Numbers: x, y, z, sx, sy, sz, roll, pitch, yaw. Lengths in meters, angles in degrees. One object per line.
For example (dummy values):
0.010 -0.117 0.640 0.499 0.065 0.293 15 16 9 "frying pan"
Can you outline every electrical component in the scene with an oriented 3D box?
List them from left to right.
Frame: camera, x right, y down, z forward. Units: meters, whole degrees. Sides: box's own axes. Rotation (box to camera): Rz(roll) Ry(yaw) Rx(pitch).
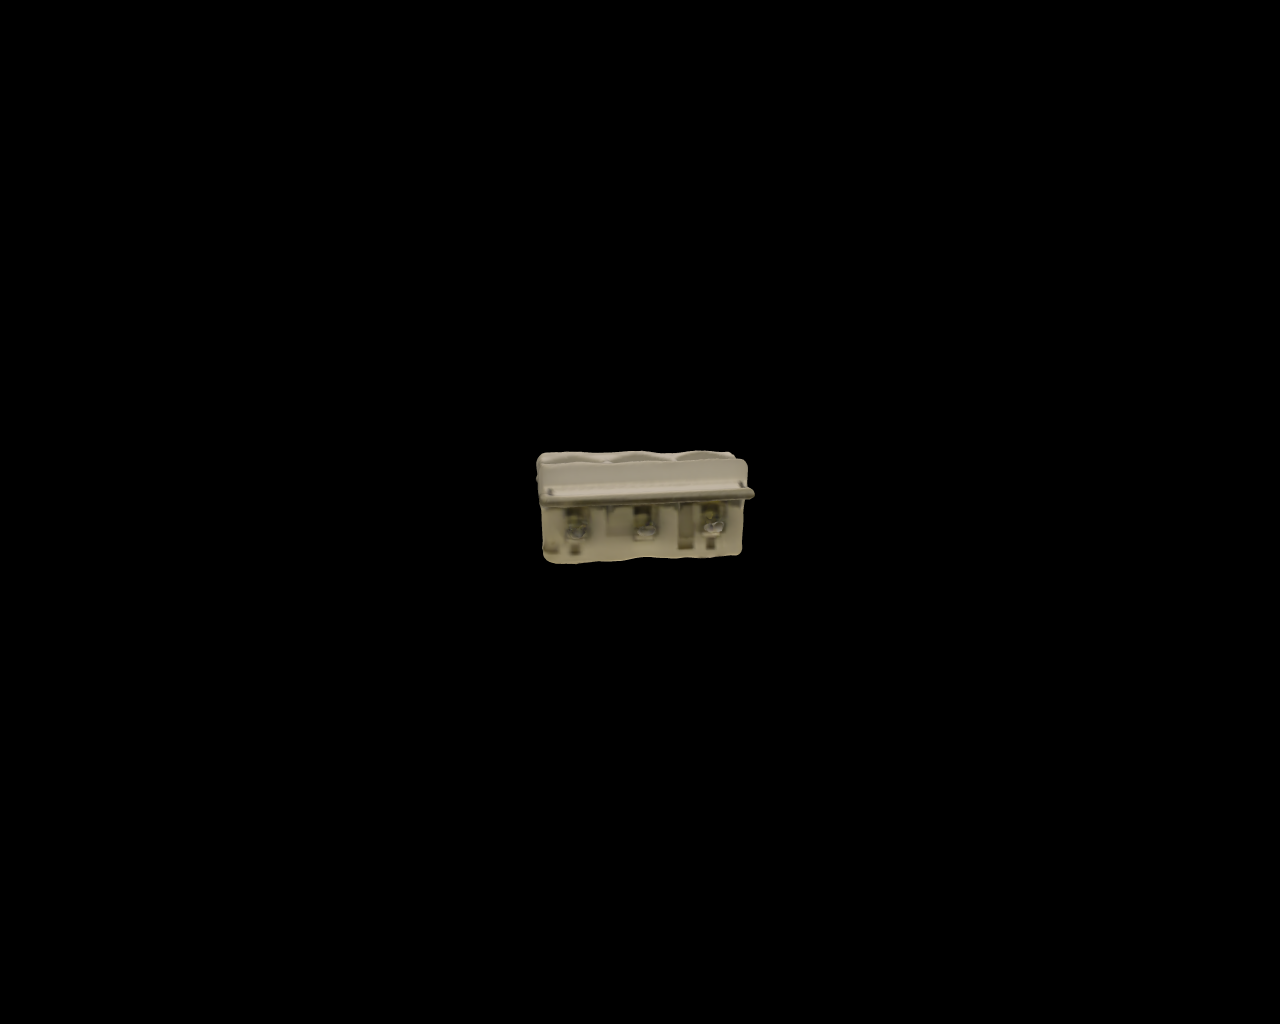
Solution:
0.001 -0.003 0.650 0.121 0.063 0.079 -1 12 -7 "electrical component"
